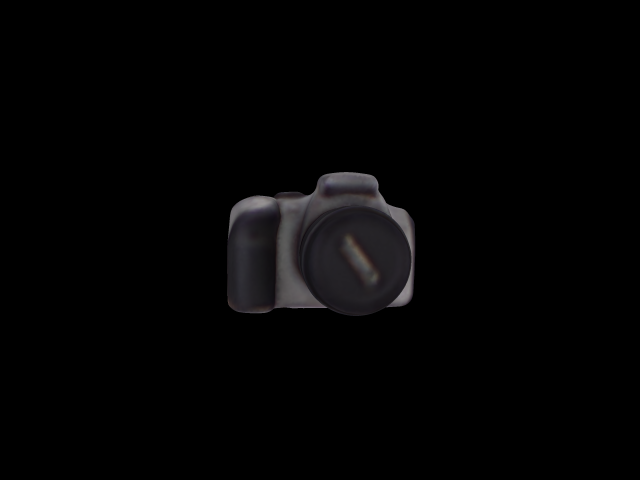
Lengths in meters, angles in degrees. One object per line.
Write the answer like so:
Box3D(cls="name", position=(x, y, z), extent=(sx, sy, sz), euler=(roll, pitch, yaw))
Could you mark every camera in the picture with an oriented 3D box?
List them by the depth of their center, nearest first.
Box3D(cls="camera", position=(0.004, 0.001, 0.400), extent=(0.143, 0.101, 0.137), euler=(0, 2, -3))
